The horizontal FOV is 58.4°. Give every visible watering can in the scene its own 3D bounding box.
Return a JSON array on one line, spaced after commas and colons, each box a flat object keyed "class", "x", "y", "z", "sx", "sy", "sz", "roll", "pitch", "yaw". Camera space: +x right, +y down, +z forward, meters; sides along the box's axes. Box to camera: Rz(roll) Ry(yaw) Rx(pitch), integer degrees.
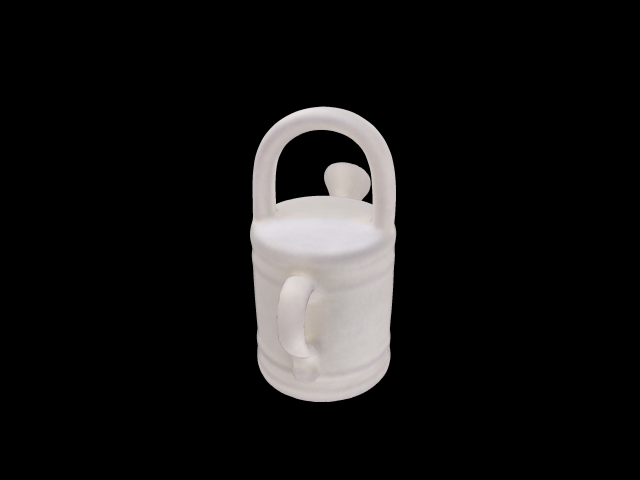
[{"class": "watering can", "x": 0.001, "y": 0.001, "z": 0.400, "sx": 0.101, "sy": 0.194, "sz": 0.172, "roll": -4, "pitch": 28, "yaw": -8}]
